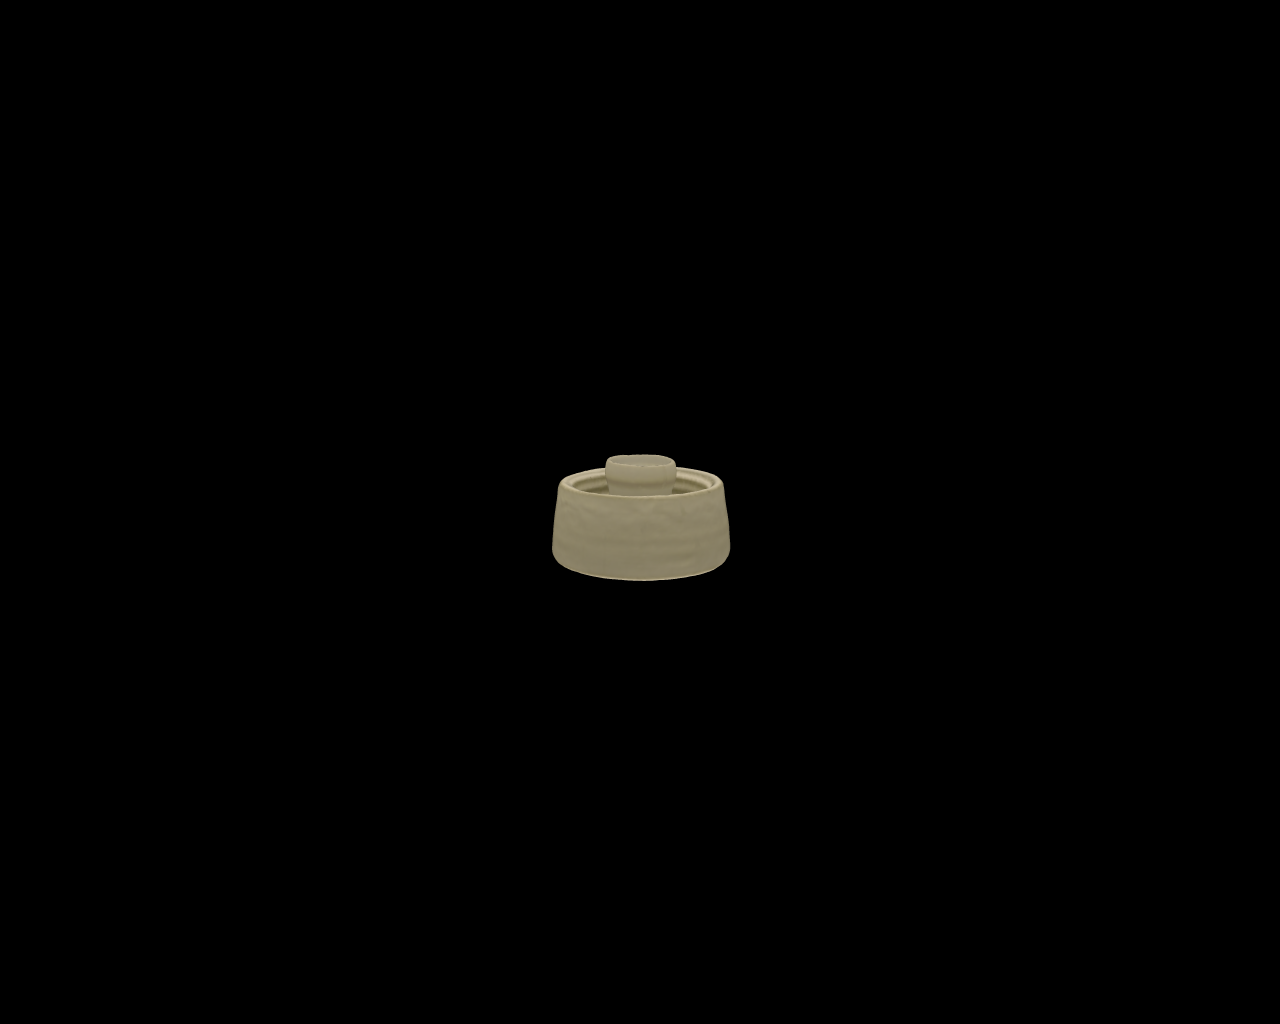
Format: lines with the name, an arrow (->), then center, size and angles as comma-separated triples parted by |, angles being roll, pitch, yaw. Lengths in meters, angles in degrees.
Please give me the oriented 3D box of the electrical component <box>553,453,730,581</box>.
electrical component -> 0.001, -0.003, 0.650 | 0.108, 0.060, 0.108 | 0, 13, 0
